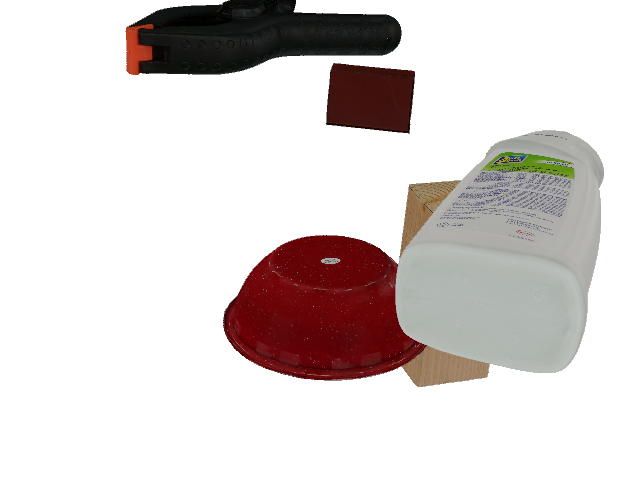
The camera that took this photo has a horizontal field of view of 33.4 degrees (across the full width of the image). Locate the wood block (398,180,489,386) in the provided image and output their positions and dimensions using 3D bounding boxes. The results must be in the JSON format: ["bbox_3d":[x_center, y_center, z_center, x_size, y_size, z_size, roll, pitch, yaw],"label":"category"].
[{"bbox_3d":[0.140,0.047,1.168,0.090,0.206,0.090,-5,29,-18],"label":"wood block"}]

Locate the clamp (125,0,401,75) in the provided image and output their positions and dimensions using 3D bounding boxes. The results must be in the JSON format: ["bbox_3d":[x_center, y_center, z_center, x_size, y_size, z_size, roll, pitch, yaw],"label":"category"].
[{"bbox_3d":[-0.049,-0.133,0.667,0.171,0.039,0.120,-10,22,-29],"label":"clamp"}]

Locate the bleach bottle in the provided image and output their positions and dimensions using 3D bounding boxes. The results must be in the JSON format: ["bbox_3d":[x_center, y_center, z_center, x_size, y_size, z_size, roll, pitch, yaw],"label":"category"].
[{"bbox_3d":[0.129,-0.014,0.643,0.103,0.068,0.250,11,27,20],"label":"bleach bottle"}]

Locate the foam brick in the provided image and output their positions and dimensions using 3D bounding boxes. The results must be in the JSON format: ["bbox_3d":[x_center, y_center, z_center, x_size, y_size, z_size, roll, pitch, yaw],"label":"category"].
[{"bbox_3d":[0.046,-0.130,0.974,0.078,0.051,0.053,7,17,4],"label":"foam brick"}]

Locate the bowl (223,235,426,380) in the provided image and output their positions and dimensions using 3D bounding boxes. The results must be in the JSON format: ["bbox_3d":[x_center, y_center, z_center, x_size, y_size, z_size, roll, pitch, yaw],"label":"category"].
[{"bbox_3d":[0.007,0.040,0.810,0.162,0.055,0.162,1,26,-1],"label":"bowl"}]
